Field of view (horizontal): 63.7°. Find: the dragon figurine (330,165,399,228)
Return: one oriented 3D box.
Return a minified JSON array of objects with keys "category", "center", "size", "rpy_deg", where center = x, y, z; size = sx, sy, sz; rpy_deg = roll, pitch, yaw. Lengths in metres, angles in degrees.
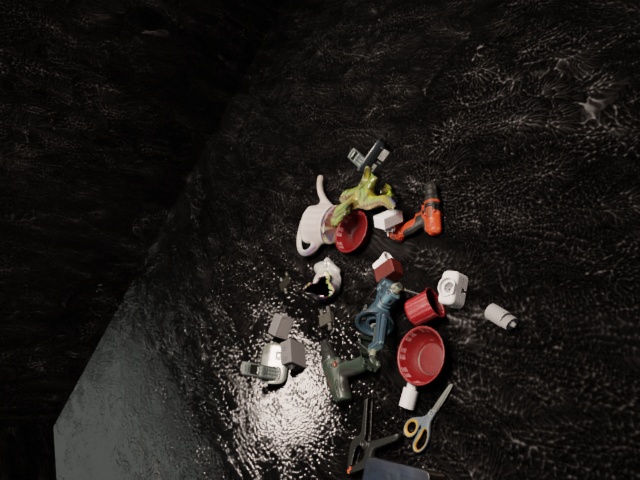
[{"category":"dragon figurine","center":[0.137,-0.120,1.773],"size":[0.241,0.121,0.417],"rpy_deg":[-43,17,15]}]

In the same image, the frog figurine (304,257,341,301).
[{"category":"frog figurine","center":[0.021,0.142,1.859],"size":[0.135,0.123,0.162],"rpy_deg":[-59,-1,22]}]

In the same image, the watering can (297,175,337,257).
[{"category":"watering can","center":[0.006,-0.101,1.997],"size":[0.224,0.103,0.351],"rpy_deg":[1,70,50]}]
